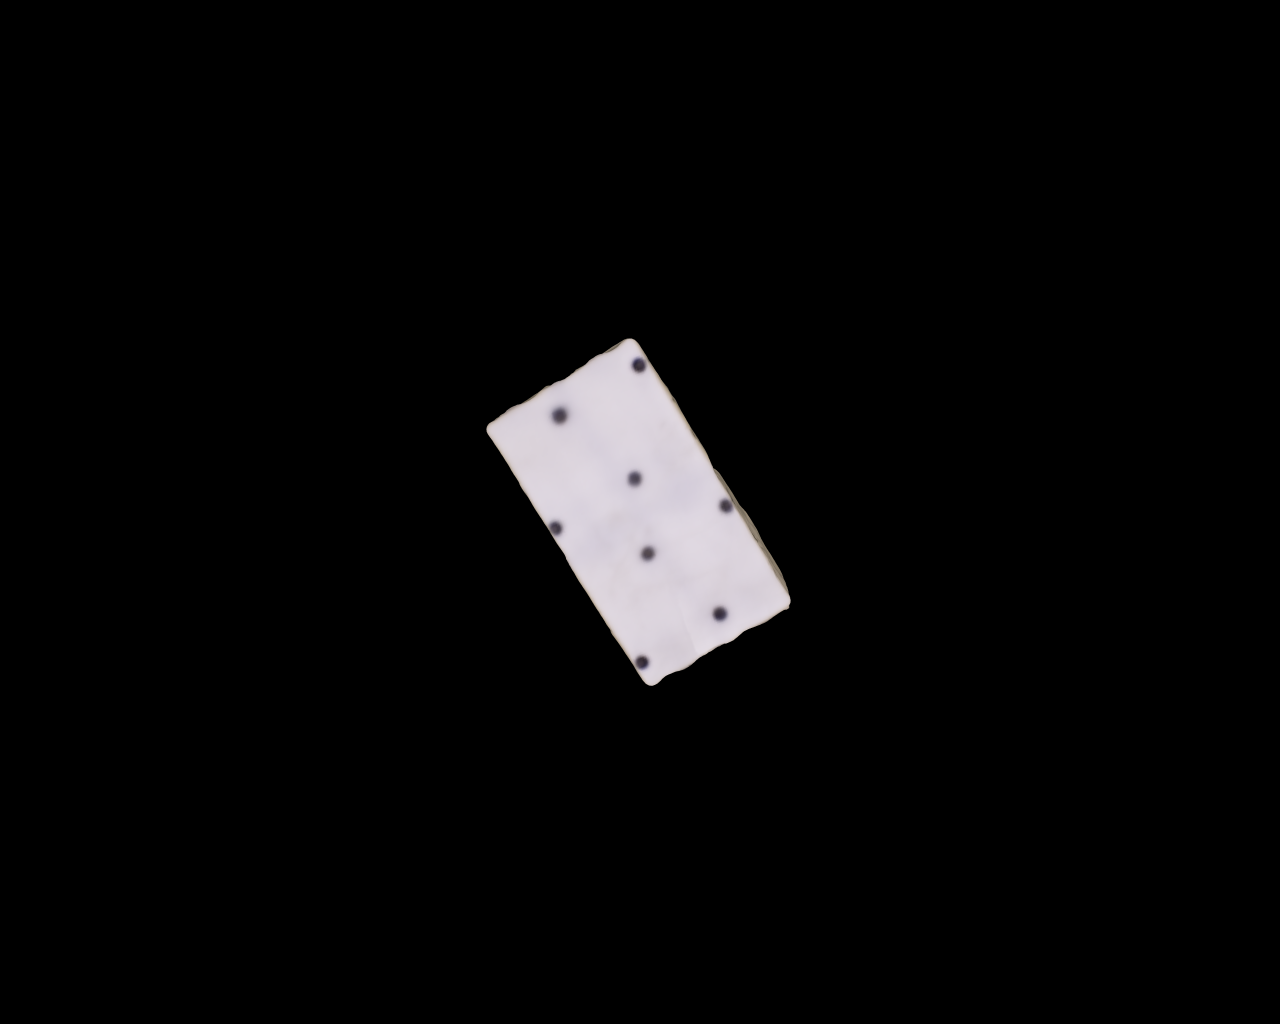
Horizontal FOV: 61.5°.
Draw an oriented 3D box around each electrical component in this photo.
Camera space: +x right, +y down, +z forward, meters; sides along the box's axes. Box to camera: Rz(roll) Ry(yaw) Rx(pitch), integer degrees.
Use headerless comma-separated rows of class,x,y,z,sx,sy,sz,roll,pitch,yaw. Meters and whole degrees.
electrical component,0.001,-0.003,0.650,0.105,0.186,0.060,-31,8,5
